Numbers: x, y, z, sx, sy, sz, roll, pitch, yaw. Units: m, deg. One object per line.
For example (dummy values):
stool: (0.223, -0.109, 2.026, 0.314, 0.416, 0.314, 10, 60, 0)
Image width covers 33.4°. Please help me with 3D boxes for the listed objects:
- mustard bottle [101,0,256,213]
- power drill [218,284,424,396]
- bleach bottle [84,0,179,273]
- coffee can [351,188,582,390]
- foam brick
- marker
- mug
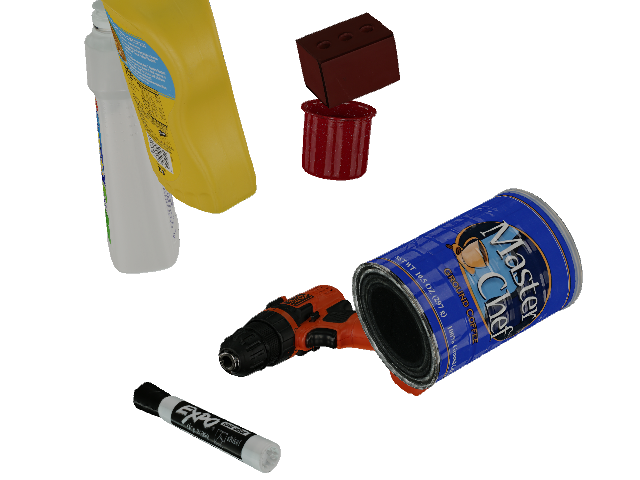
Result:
mustard bottle: (-0.092, -0.112, 0.658, 0.058, 0.191, 0.096, -30, 46, -18)
power drill: (0.022, 0.094, 0.996, 0.188, 0.057, 0.184, 9, 21, 31)
bleach bottle: (-0.171, -0.097, 0.952, 0.068, 0.251, 0.102, -7, 36, -7)
coffee can: (0.109, 0.035, 0.801, 0.140, 0.103, 0.103, -26, 11, -23)
foam brick: (0.026, -0.165, 0.978, 0.078, 0.051, 0.053, -24, 40, -14)
marker: (-0.074, 0.114, 0.662, 0.121, 0.020, 0.020, 17, 11, 39)
mug: (0.025, -0.127, 1.324, 0.093, 0.081, 0.117, 15, 24, 25)
